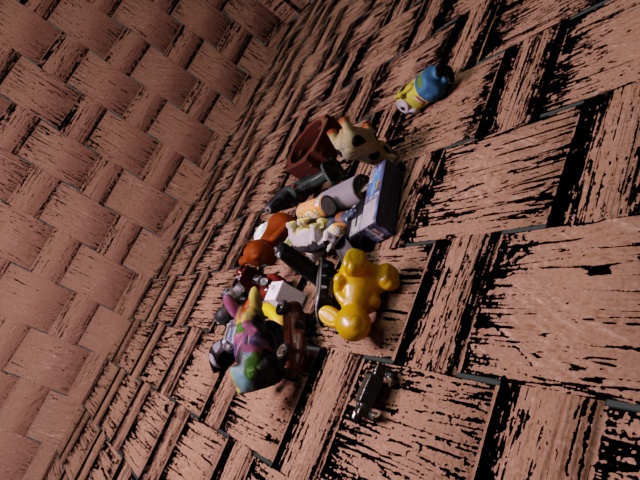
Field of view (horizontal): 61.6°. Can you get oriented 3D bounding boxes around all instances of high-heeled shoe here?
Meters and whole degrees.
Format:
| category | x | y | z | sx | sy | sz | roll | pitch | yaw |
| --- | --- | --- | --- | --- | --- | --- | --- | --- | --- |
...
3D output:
| category | x | y | z | sx | sy | sz | roll | pitch | yaw |
| --- | --- | --- | --- | --- | --- | --- | --- | --- | --- |
| high-heeled shoe | -0.228 | 0.312 | 1.500 | 0.145 | 0.086 | 0.248 | 40 | 121 | 34 |

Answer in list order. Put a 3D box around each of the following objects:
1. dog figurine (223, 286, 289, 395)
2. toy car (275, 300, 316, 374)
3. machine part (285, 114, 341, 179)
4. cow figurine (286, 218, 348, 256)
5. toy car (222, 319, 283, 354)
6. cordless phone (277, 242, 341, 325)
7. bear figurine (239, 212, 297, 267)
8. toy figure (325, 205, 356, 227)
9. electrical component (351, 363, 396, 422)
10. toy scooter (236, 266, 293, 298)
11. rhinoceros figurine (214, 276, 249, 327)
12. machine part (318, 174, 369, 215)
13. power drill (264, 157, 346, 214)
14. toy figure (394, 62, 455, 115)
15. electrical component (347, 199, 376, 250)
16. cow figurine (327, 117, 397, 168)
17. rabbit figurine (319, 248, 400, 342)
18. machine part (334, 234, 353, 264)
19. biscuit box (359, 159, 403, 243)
| category | x | y | z | sx | sy | sz | roll | pitch | yaw |
| --- | --- | --- | --- | --- | --- | --- | --- | --- | --- |
| dog figurine | -0.157 | 0.219 | 1.209 | 0.108 | 0.219 | 0.191 | -19 | -5 | 6 |
| toy car | -0.054 | 0.214 | 1.218 | 0.053 | 0.089 | 0.202 | -42 | 28 | 22 |
| machine part | -0.016 | -0.303 | 1.788 | 0.201 | 0.087 | 0.201 | -15 | 46 | 56 |
| cow figurine | -0.003 | -0.003 | 1.344 | 0.168 | 0.098 | 0.068 | 6 | 19 | 38 |
| toy car | -0.155 | 0.255 | 1.338 | 0.102 | 0.162 | 0.109 | 65 | -147 | -66 |
| cordless phone | -0.024 | 0.089 | 1.199 | 0.089 | 0.184 | 0.147 | -36 | 31 | 32 |
| bear figurine | -0.128 | 0.017 | 1.516 | 0.120 | 0.132 | 0.196 | -26 | 28 | 49 |
| toy figure | 0.051 | -0.046 | 1.378 | 0.154 | 0.057 | 0.064 | -18 | 56 | 49 |
| electrical component | 0.093 | 0.267 | 0.933 | 0.078 | 0.045 | 0.102 | 105 | -169 | -69 |
| toy scooter | -0.161 | 0.118 | 1.487 | 0.184 | 0.135 | 0.075 | 3 | 63 | 62 |
| rhinoceros figurine | -0.251 | 0.184 | 1.611 | 0.190 | 0.112 | 0.073 | -54 | 20 | 28 |
| machine part | 0.065 | -0.112 | 1.406 | 0.243 | 0.079 | 0.079 | -22 | 42 | 55 |
| power drill | -0.037 | -0.155 | 1.578 | 0.207 | 0.086 | 0.232 | -34 | 2 | 36 |
| toy figure | 0.264 | -0.379 | 1.350 | 0.089 | 0.082 | 0.180 | -49 | 9 | -33 |
| electrical component | 0.102 | -0.036 | 1.276 | 0.075 | 0.047 | 0.119 | -35 | 32 | 41 |
| cow figurine | 0.117 | -0.223 | 1.327 | 0.085 | 0.195 | 0.127 | -33 | 69 | 35 |
| rabbit figurine | 0.064 | 0.126 | 1.064 | 0.162 | 0.122 | 0.173 | -42 | 28 | 42 |
| machine part | 0.071 | 0.053 | 1.198 | 0.084 | 0.039 | 0.139 | -47 | 51 | 33 |
| biscuit box | 0.145 | -0.093 | 1.247 | 0.059 | 0.062 | 0.203 | -33 | 33 | 45 |
